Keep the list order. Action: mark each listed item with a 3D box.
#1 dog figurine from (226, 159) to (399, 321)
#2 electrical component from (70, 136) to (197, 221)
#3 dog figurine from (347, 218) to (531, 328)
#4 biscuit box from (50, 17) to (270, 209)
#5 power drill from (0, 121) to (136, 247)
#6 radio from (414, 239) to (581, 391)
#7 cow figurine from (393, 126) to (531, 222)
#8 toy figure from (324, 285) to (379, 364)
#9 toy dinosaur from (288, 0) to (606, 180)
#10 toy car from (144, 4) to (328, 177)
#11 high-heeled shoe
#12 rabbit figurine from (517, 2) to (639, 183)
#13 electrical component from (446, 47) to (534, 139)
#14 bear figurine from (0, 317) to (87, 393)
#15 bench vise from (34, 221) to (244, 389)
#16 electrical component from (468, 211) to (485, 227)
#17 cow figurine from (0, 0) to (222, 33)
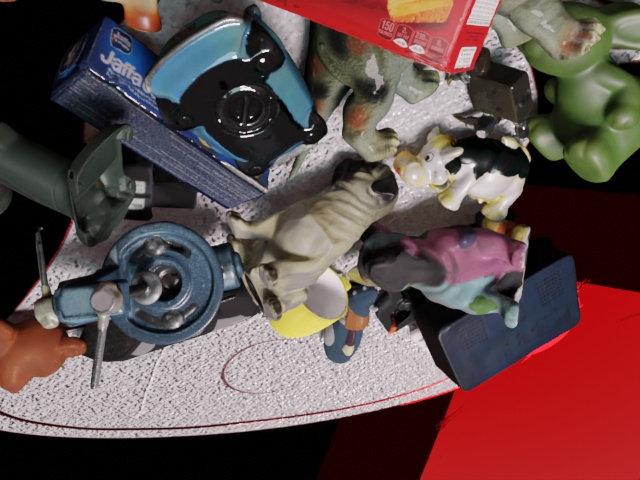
[{"bbox_3d":[0.001,0.000,0.628,0.190,0.121,0.172,-26,166,-19],"label":"dog figurine"},{"bbox_3d":[-0.186,-0.060,0.541,0.119,0.048,0.074,-2,136,-17],"label":"electrical component"},{"bbox_3d":[0.147,0.022,0.680,0.219,0.191,0.108,11,110,19],"label":"dog figurine"},{"bbox_3d":[-0.133,-0.105,0.491,0.063,0.059,0.202,-17,144,36],"label":"biscuit box"},{"bbox_3d":[-0.257,-0.085,0.422,0.207,0.086,0.231,17,139,1],"label":"power drill"},{"bbox_3d":[0.264,0.110,0.784,0.230,0.073,0.131,-28,116,-8],"label":"radio"},{"bbox_3d":[0.168,-0.085,0.615,0.167,0.068,0.098,12,125,-32],"label":"cow figurine"},{"bbox_3d":[0.045,0.121,0.792,0.058,0.064,0.154,-16,139,-35],"label":"toy figure"},{"bbox_3d":[0.076,-0.195,0.445,0.405,0.131,0.192,-29,119,24],"label":"toy dinosaur"},{"bbox_3d":[-0.066,-0.134,0.456,0.109,0.103,0.161,-29,145,19],"label":"toy car"},{"bbox_3d":[-0.190,0.102,0.712,0.249,0.086,0.145,-20,165,23],"label":"high-heeled shoe"},{"bbox_3d":[0.274,-0.167,0.535,0.159,0.121,0.170,-36,120,15],"label":"rabbit figurine"},{"bbox_3d":[0.175,-0.147,0.558,0.045,0.078,0.102,-44,143,-7],"label":"electrical component"},{"bbox_3d":[-0.393,0.135,0.626,0.120,0.132,0.195,-12,140,35],"label":"bear figurine"},{"bbox_3d":[-0.191,0.047,0.517,0.224,0.128,0.240,-2,-179,-3],"label":"bench vise"},{"bbox_3d":[0.210,-0.001,0.752,0.063,0.021,0.093,-16,138,0],"label":"electrical component"},{"bbox_3d":[-0.130,-0.218,0.373,0.195,0.085,0.127,5,140,-21],"label":"cow figurine"}]
